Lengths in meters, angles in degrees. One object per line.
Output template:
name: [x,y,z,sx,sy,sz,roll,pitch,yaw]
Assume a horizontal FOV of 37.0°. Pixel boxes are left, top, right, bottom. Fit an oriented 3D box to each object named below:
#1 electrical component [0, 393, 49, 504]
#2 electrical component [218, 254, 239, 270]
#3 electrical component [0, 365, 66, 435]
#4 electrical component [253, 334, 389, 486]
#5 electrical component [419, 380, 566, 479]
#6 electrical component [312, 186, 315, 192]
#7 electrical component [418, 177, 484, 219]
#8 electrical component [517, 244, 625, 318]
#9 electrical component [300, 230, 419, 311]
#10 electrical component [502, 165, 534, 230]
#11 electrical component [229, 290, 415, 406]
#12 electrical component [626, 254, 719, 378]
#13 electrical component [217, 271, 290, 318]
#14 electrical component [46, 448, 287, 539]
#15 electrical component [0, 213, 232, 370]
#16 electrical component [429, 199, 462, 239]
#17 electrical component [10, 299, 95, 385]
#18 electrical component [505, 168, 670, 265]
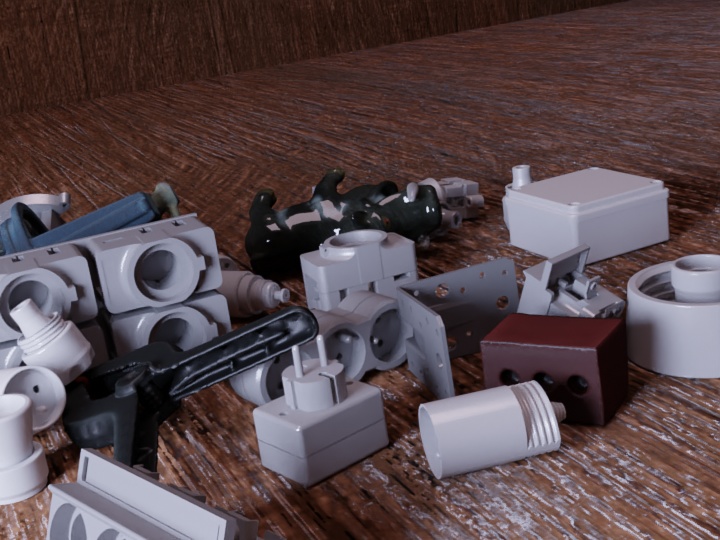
electrical component: [-0.219,0.110,0.663,0.045,0.055,0.045,-7,17,2]
electrical component: [-0.141,0.005,0.983,0.045,0.045,0.055,-21,22,-36]
electrical component: [-0.244,0.099,0.719,0.077,0.043,0.079,-12,31,53]
electrical component: [-0.026,0.077,0.644,0.066,0.076,0.047,-21,21,-37]
electrical component: [0.079,0.089,0.616,0.081,0.043,0.043,-11,17,-10]
electrical component: [-0.039,-0.056,1.103,0.035,0.061,0.035,-7,17,2]
electrical component: [0.089,-0.074,1.134,0.055,0.048,0.066,-8,16,-26]
electrical component: [0.144,0.028,0.741,0.042,0.081,0.064,-21,44,-36]
electrical component: [0.000,0.000,0.916,0.089,0.055,0.050,-15,18,-20]
electrical component: [0.162,-0.072,1.061,0.043,0.062,0.043,-7,17,2]
electrical component: [-0.034,0.053,0.766,0.138,0.052,0.074,-20,21,-33]
electrical component: [0.232,0.024,0.726,0.108,0.060,0.108,-7,17,2]
electrical component: [-0.097,0.021,0.918,0.078,0.040,0.040,1,19,27]
electrical component: [-0.091,0.136,0.504,0.063,0.078,0.121,6,3,-44]
electrical component: [-0.198,0.032,0.818,0.186,0.105,0.060,-15,18,-20]
electrical component: [0.072,-0.052,1.071,0.062,0.043,0.043,8,24,41]
electrical component: [-0.219,0.049,0.753,0.043,0.062,0.043,-30,18,11]
electrical component: [0.207,-0.050,0.982,0.109,0.056,0.109,-15,19,-22]
